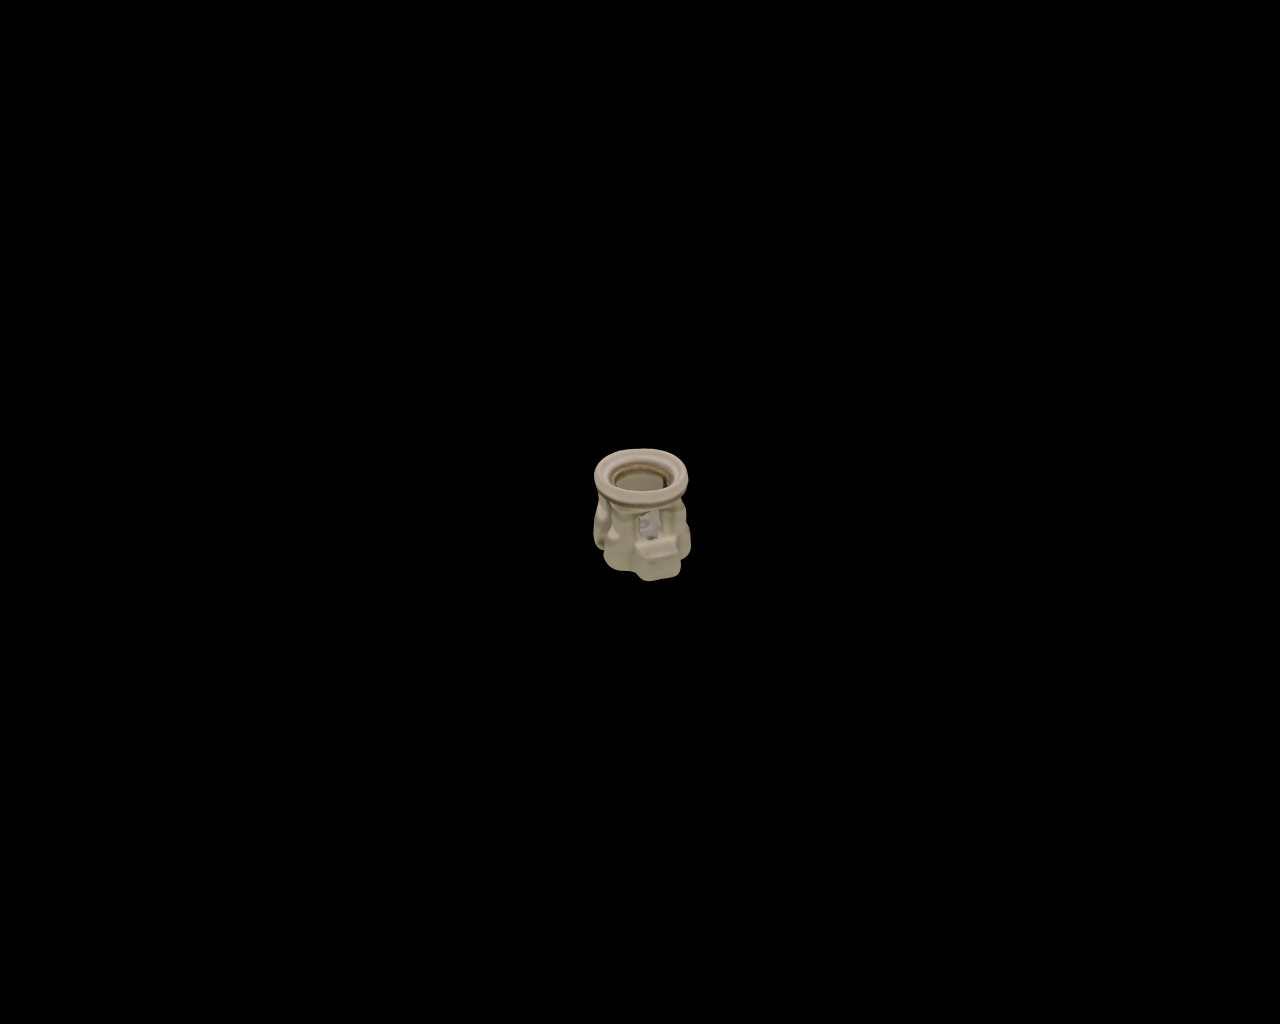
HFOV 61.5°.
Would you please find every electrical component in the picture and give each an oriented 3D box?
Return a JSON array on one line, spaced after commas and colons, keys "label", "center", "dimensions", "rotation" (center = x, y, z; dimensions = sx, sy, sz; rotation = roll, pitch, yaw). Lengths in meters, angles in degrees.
[{"label": "electrical component", "center": [0.001, -0.003, 0.650], "dimensions": [0.058, 0.056, 0.078], "rotation": [-10, 35, -15]}]
